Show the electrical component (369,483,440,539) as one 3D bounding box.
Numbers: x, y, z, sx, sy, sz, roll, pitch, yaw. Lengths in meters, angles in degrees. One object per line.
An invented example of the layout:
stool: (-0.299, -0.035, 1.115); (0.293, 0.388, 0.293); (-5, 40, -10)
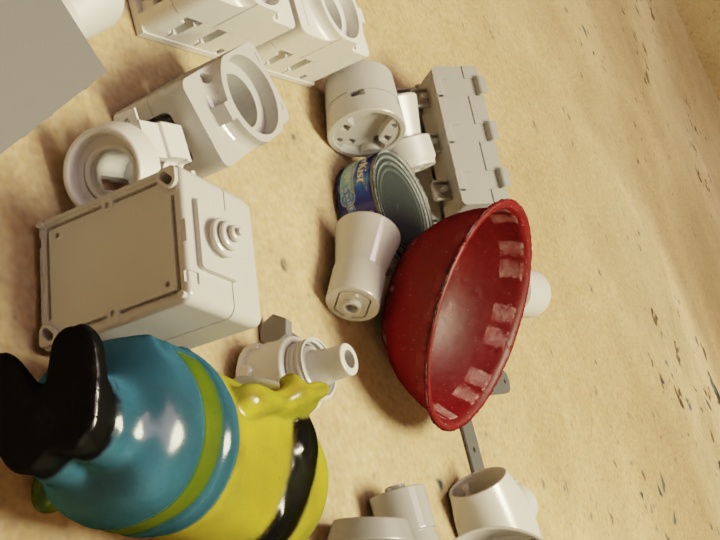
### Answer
electrical component: (0.030, 0.160, 0.641); (0.044, 0.044, 0.065); (16, 54, -58)

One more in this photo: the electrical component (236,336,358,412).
electrical component: (-0.031, 0.055, 0.571); (0.048, 0.062, 0.048); (41, 39, -44)

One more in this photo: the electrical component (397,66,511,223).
electrical component: (0.078, -0.098, 0.865); (0.079, 0.063, 0.121); (-5, 73, -21)

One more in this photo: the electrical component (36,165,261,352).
electrical component: (-0.085, 0.001, 0.469); (0.061, 0.096, 0.061); (27, 49, -56)

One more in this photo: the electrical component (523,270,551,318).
electrical component: (0.130, 0.018, 0.920); (0.081, 0.043, 0.043); (8, 65, -61)

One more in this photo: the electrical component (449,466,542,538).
electrical component: (0.103, 0.175, 0.762); (0.079, 0.043, 0.077); (-36, 104, -60)

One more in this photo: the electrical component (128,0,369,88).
electrical component: (-0.068, -0.188, 0.669); (0.186, 0.060, 0.105); (0, 72, -62)

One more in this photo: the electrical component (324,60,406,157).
electrical component: (0.002, -0.115, 0.759); (0.055, 0.055, 0.047); (33, 41, -50)

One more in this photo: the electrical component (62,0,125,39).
electrical component: (-0.144, -0.118, 0.502); (0.044, 0.044, 0.065); (56, 34, -26)

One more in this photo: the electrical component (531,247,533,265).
electrical component: (0.099, 0.000, 0.837); (0.047, 0.077, 0.065); (54, 31, -30)

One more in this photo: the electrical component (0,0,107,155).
electrical component: (-0.173, -0.072, 0.392); (0.089, 0.062, 0.150); (60, 29, -20)

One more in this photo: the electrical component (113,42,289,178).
electrical component: (-0.080, -0.084, 0.581); (0.050, 0.056, 0.089); (63, 28, -15)

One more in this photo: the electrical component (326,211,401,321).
electrical component: (0.000, 0.000, 0.693); (0.044, 0.044, 0.065); (49, 38, -36)

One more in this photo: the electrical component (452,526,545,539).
electrical component: (0.092, 0.210, 0.665); (0.064, 0.099, 0.099); (36, 42, -58)

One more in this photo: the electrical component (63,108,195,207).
electrical component: (-0.109, -0.045, 0.514); (0.055, 0.048, 0.066); (-5, 77, -71)

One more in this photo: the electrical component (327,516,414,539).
electrical component: (0.006, 0.165, 0.588); (0.066, 0.048, 0.055); (26, 57, -54)

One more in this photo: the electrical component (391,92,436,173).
electrical component: (0.029, -0.100, 0.810); (0.045, 0.045, 0.055); (-13, 85, -63)
